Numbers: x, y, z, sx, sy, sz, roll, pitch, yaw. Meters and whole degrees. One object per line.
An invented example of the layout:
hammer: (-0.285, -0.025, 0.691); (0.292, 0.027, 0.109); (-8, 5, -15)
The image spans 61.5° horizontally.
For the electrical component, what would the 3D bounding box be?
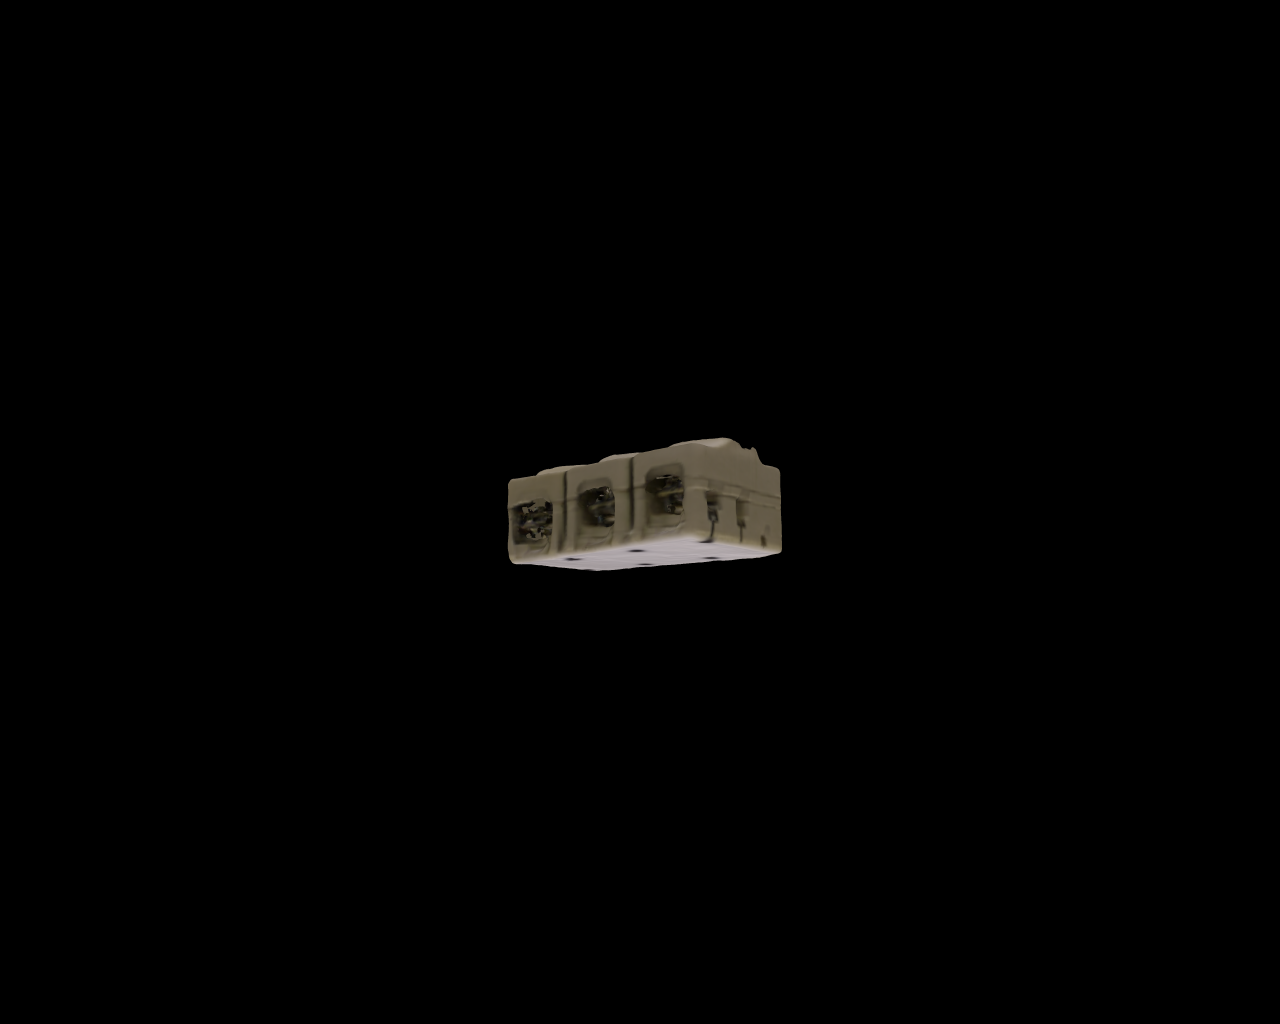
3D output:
electrical component: (0.001, -0.003, 0.650); (0.150, 0.061, 0.089); (-8, -13, 39)
